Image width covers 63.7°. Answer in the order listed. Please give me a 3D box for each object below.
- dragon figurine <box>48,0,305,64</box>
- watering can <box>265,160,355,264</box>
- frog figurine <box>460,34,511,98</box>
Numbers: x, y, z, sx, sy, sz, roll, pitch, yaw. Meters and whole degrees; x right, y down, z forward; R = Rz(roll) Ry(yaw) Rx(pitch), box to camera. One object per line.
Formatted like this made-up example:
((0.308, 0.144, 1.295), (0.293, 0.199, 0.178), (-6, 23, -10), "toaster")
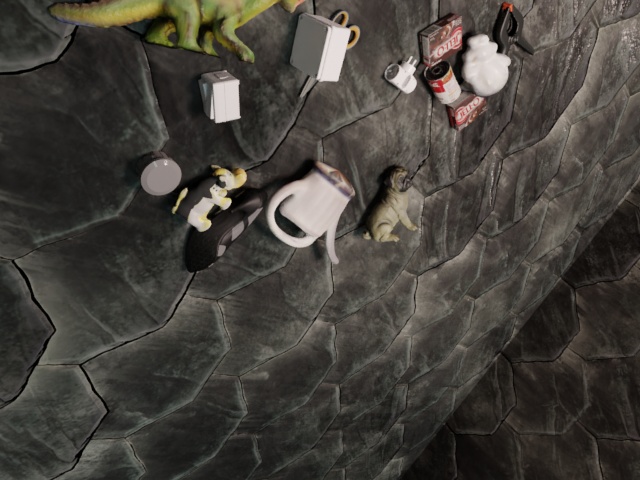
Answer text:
((-0.209, -0.430, 0.849), (0.410, 0.124, 0.239), (5, 110, -27), "dragon figurine")
((0.004, -0.066, 1.315), (0.224, 0.106, 0.343), (-51, 140, 5), "watering can")
((0.437, -0.462, 1.355), (0.137, 0.125, 0.156), (-14, 145, -6), "frog figurine")
